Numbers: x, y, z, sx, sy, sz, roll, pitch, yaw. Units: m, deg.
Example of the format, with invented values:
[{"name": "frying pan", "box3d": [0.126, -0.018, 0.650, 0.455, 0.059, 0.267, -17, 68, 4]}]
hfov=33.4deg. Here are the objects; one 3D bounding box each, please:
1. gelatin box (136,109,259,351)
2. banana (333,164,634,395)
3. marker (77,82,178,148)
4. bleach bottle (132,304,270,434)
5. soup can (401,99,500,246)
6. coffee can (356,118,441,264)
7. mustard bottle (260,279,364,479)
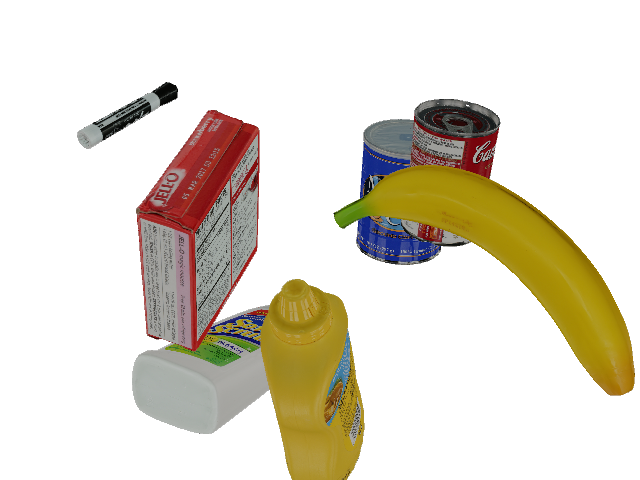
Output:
[{"name": "gelatin box", "box3d": [-0.056, -0.004, 0.499, 0.030, 0.089, 0.073, 18, 49, 12]}, {"name": "banana", "box3d": [0.107, 0.010, 0.616, 0.198, 0.070, 0.037, 33, 20, 10]}, {"name": "marker", "box3d": [-0.180, -0.121, 1.015, 0.020, 0.020, 0.120, 0, 29, 44]}, {"name": "bleach bottle", "box3d": [-0.073, 0.108, 1.079, 0.103, 0.068, 0.250, 15, 24, 26]}, {"name": "soup can", "box3d": [0.103, -0.054, 0.864, 0.068, 0.102, 0.068, 4, 30, -3]}, {"name": "coffee can", "box3d": [0.096, -0.057, 1.241, 0.103, 0.140, 0.103, 2, 28, -1]}, {"name": "mustard bottle", "box3d": [-0.005, 0.092, 0.742, 0.058, 0.096, 0.191, 6, -39, 13]}]
